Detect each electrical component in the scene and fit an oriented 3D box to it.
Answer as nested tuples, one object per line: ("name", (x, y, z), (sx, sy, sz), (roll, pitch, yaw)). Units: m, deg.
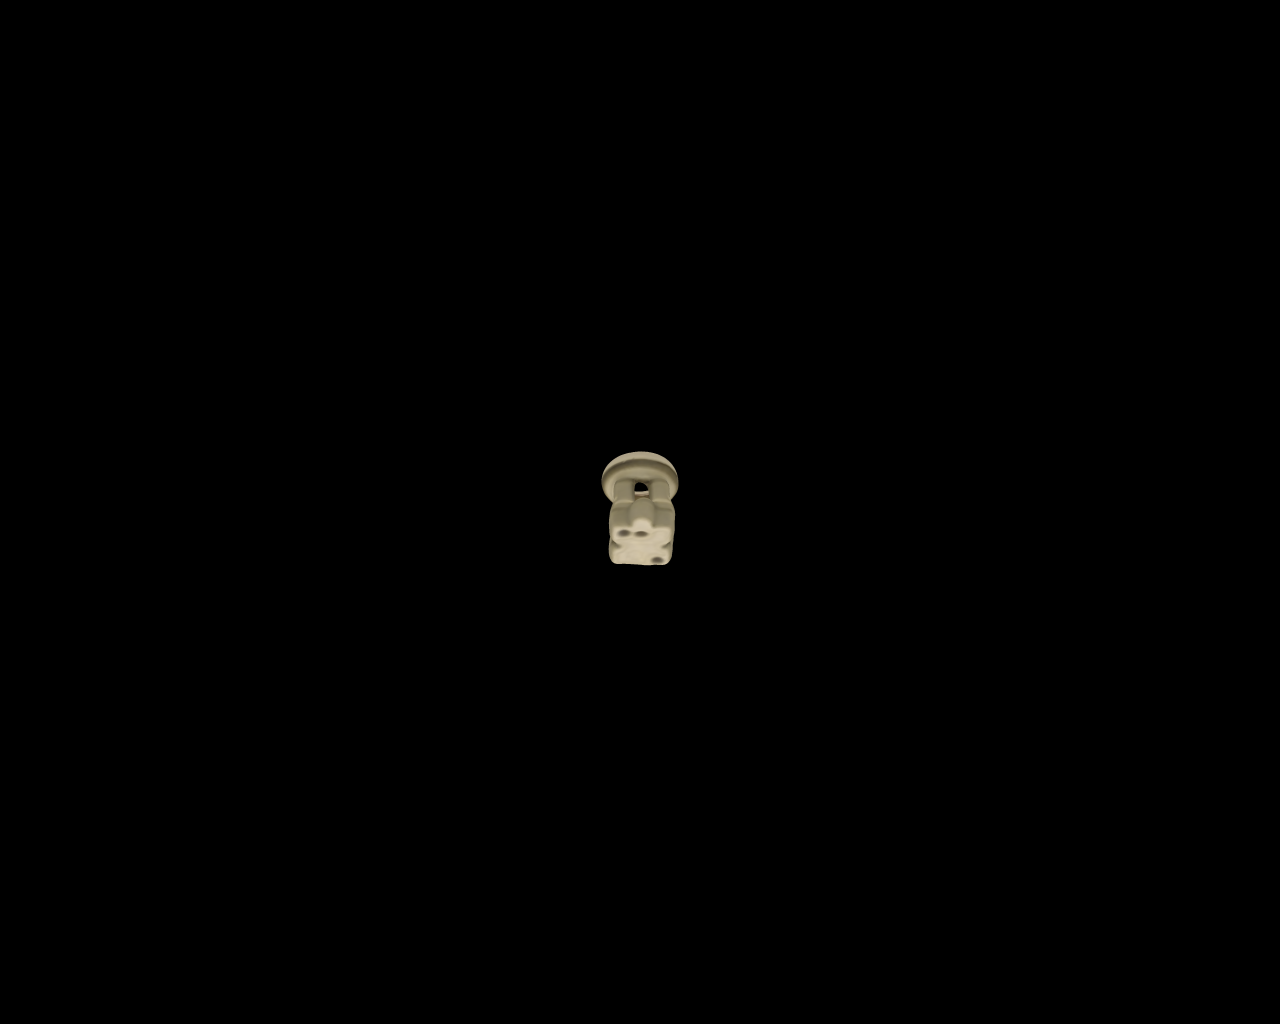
("electrical component", (0.001, -0.003, 0.650), (0.048, 0.055, 0.066), (1, -34, -2))
